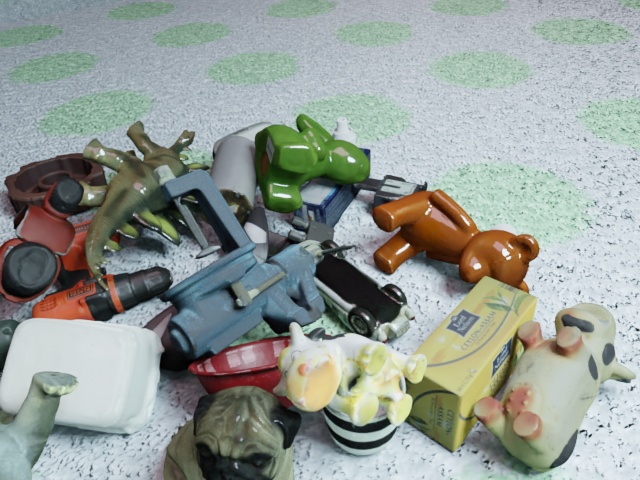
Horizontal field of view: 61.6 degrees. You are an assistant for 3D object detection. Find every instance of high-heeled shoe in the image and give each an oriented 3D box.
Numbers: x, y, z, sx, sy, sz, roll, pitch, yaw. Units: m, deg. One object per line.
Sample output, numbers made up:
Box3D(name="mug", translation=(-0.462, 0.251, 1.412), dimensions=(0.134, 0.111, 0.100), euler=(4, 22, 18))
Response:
Box3D(name="high-heeled shoe", translation=(-0.148, 0.052, 0.700), dimensions=(0.145, 0.086, 0.249), euler=(11, 56, -11))

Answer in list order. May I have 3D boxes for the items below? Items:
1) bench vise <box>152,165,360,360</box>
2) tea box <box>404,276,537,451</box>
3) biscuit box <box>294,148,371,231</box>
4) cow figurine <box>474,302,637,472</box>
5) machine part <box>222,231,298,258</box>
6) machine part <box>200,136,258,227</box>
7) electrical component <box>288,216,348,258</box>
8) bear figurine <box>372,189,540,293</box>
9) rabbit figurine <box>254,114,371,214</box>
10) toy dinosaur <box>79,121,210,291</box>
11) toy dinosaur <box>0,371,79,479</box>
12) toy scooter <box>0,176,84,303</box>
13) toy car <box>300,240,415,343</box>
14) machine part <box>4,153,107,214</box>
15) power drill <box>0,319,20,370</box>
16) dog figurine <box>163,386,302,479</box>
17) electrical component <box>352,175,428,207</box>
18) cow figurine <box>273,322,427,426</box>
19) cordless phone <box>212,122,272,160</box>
Box3D(name="bench vise", translation=(-0.101, 0.012, 0.616), dimensions=(0.224, 0.240, 0.129), euler=(-32, 1, -27))
Box3D(name="tea box", translation=(0.165, 0.129, 0.585), dimensions=(0.068, 0.098, 0.169), euler=(26, 48, 35))
Box3D(name="biscuit box", translation=(0.026, -0.090, 0.915), dimensions=(0.059, 0.062, 0.203), euler=(13, 40, 22))
Box3D(name="cow figurine", translation=(0.251, 0.144, 0.550), dimensions=(0.086, 0.127, 0.195), euler=(3, 46, 53))
Box3D(name="machine part", translation=(-0.081, 0.011, 0.806), dimensions=(0.139, 0.039, 0.084), euler=(20, 47, 12))
Box3D(name="machine part", translation=(-0.136, -0.091, 0.835), dimensions=(0.079, 0.079, 0.243), euler=(-3, 38, 2))
Box3D(name="electrical component", translation=(-0.002, -0.002, 0.811), dimensions=(0.094, 0.021, 0.063), euler=(21, 37, -7))
Box3D(name="bear figurine", translation=(0.179, 0.016, 0.721), dimensions=(0.132, 0.120, 0.196), euler=(-29, 49, -23))
Box3D(name="rabbit figurine", translation=(-0.011, -0.119, 0.833), dimensions=(0.170, 0.121, 0.159), euler=(0, 34, -23))
Box3D(name="toy dinosaur", translation=(-0.274, -0.078, 0.841), dimensions=(0.199, 0.105, 0.471), euler=(21, 33, -1))
Box3D(name="toy dinosaur", translation=(-0.356, 0.202, 0.508), dimensions=(0.405, 0.192, 0.131), euler=(5, -8, 36))
Box3D(name="toy scooter", translation=(-0.389, 0.004, 0.729), dimensions=(0.135, 0.075, 0.184), euler=(-15, 52, 42))
Box3D(name="toy car", translation=(0.034, 0.064, 0.711), dimensions=(0.073, 0.056, 0.202), euler=(-32, 52, -31))
Box3D(name="machine part", translation=(-0.478, -0.098, 0.982), dimensions=(0.179, 0.055, 0.179), euler=(-3, 36, 2))
Box3D(name="power drill", translation=(-0.499, 0.115, 0.682), dimensions=(0.232, 0.085, 0.207), euler=(-12, 34, -13))
Box3D(name="dog figurine", translation=(-0.089, 0.175, 0.472), dimensions=(0.173, 0.190, 0.121), euler=(14, 40, 25))
Box3D(name="electrical component", translation=(0.114, -0.071, 0.894), dimensions=(0.119, 0.047, 0.075), euler=(9, 39, 17))
Box3D(name="cow figurine", translation=(0.013, 0.107, 0.456), dimensions=(0.098, 0.167, 0.068), euler=(16, 84, 40))
Box3D(name="cordless phone", translation=(-0.088, -0.139, 0.955), dimensions=(0.146, 0.088, 0.184), euler=(-31, 39, -32))
